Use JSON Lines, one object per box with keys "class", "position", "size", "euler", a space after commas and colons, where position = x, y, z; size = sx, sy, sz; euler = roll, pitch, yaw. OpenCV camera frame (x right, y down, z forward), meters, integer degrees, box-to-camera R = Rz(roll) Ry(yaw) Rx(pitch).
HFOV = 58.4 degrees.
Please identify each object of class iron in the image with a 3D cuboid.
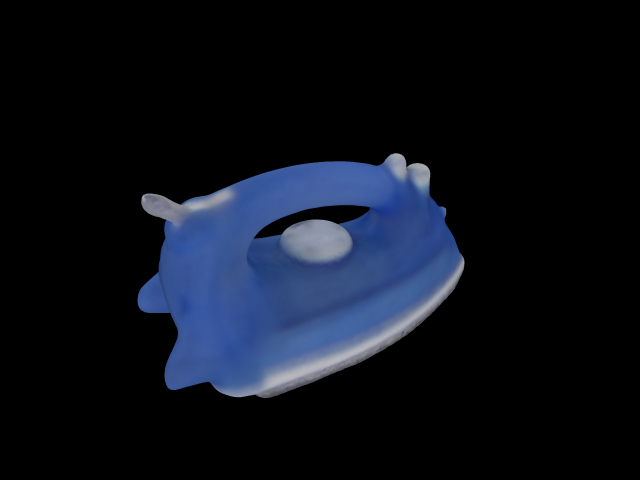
{"class": "iron", "position": [0.004, 0.001, 0.400], "size": [0.259, 0.141, 0.118], "euler": [-17, 40, -22]}
